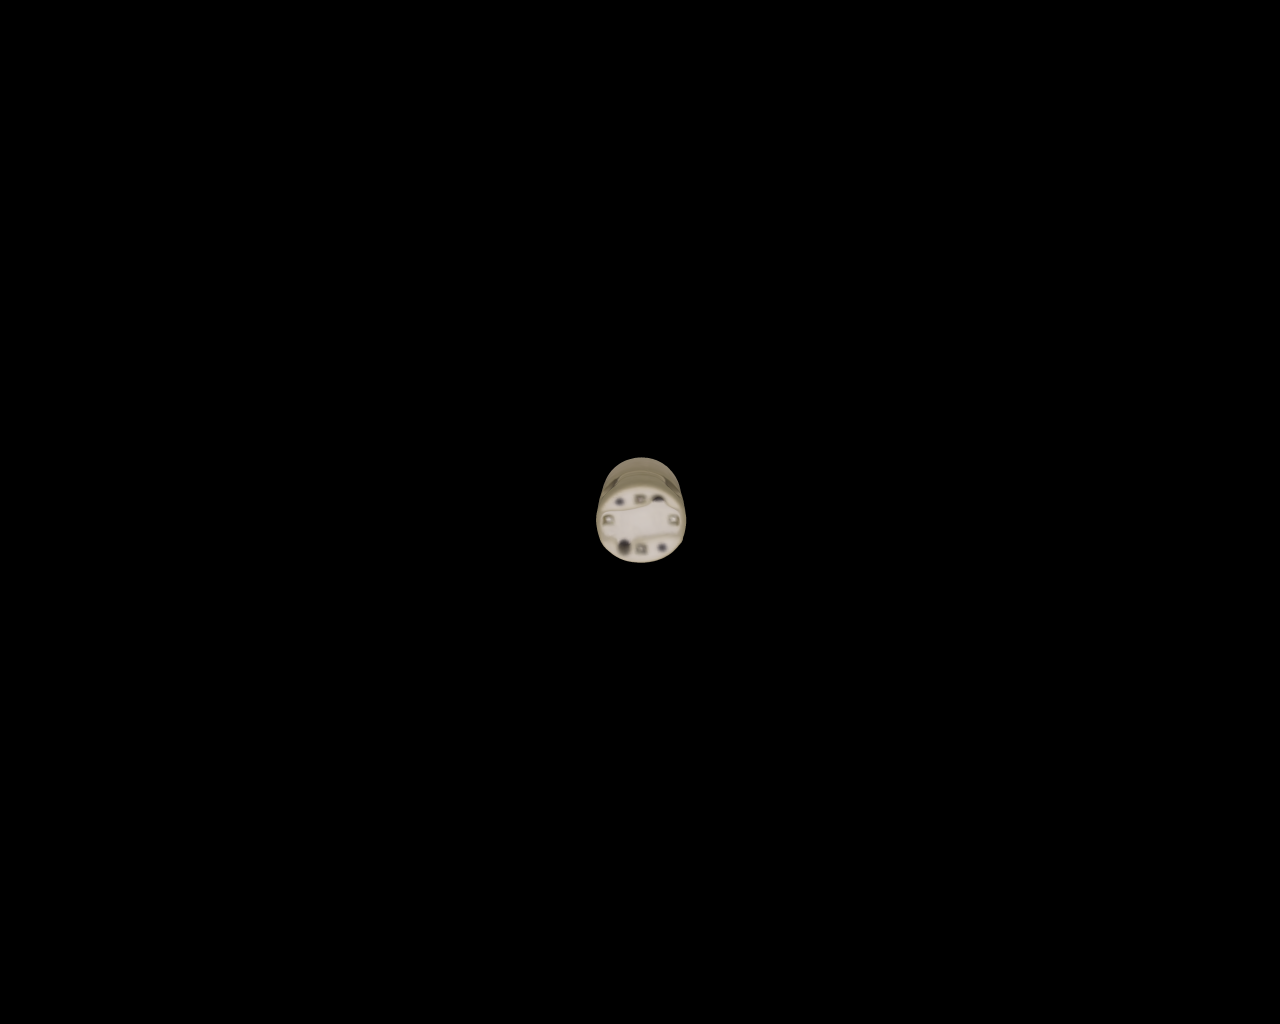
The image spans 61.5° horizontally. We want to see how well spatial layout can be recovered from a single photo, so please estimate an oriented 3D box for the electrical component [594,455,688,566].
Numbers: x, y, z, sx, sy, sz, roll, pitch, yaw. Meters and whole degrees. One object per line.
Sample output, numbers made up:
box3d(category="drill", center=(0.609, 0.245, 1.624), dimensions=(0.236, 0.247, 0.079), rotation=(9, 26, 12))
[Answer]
box3d(category="electrical component", center=(0.001, -0.003, 0.650), dimensions=(0.055, 0.055, 0.047), rotation=(0, 27, 0))
